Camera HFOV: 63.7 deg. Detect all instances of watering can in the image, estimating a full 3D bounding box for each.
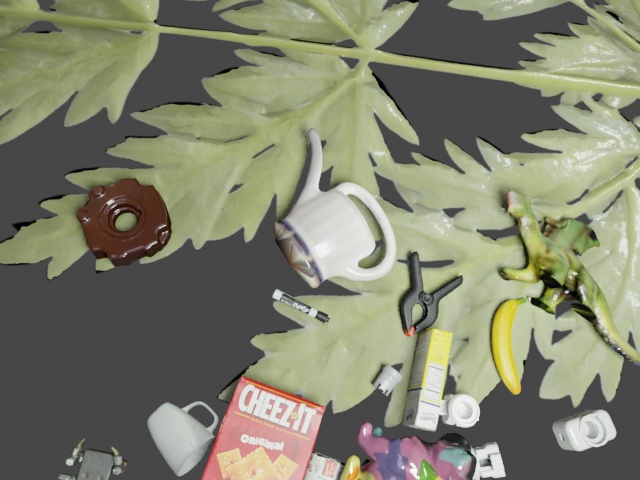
[{"bbox_3d":[0.003,-0.053,1.047,0.226,0.102,0.351,-30,76,-16],"label":"watering can"}]

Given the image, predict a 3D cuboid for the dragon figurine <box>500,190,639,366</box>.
[{"bbox_3d":[0.537,0.050,1.083,0.410,0.120,0.247,39,61,-1],"label":"dragon figurine"}]
